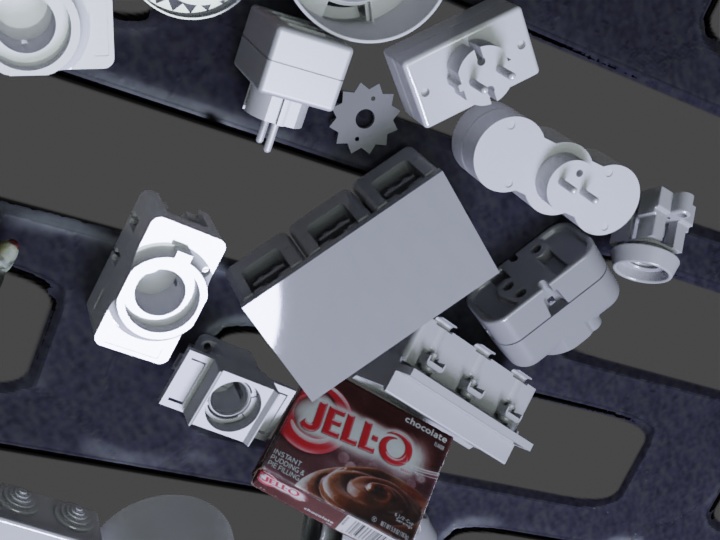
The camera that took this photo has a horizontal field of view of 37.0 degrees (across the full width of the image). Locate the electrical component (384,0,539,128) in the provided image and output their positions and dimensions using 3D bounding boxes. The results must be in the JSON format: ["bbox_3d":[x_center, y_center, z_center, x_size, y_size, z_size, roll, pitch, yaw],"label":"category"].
[{"bbox_3d":[0.070,-0.124,0.665,0.083,0.075,0.047,-27,120,-7],"label":"electrical component"}]

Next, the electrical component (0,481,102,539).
[{"bbox_3d":[-0.229,0.195,0.720,0.100,0.048,0.099,26,103,-28],"label":"electrical component"}]

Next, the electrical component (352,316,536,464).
[{"bbox_3d":[0.063,0.079,0.761,0.121,0.079,0.063,34,79,-30],"label":"electrical component"}]

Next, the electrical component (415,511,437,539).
[{"bbox_3d":[0.044,0.211,0.837,0.035,0.035,0.061,-31,122,-4],"label":"electrical component"}]

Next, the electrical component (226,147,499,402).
[{"bbox_3d":[0.000,0.000,0.705,0.150,0.061,0.089,-34,121,-2],"label":"electrical component"}]

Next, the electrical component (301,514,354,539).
[{"bbox_3d":[-0.003,0.188,0.775,0.064,0.099,0.099,14,109,-19],"label":"electrical component"}]

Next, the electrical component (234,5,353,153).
[{"bbox_3d":[-0.046,-0.108,0.635,0.047,0.065,0.076,12,109,-25],"label":"electrical component"}]

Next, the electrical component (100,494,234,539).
[{"bbox_3d":[-0.136,0.220,0.759,0.108,0.060,0.108,-8,117,-17],"label":"electrical component"}]

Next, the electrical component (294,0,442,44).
[{"bbox_3d":[-0.002,-0.185,0.616,0.099,0.064,0.099,-8,117,-17],"label":"electrical component"}]

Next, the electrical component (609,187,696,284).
[{"bbox_3d":[0.206,-0.023,0.768,0.048,0.066,0.055,25,70,-28],"label":"electrical component"}]

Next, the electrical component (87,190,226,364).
[{"bbox_3d":[-0.126,0.006,0.665,0.050,0.055,0.089,22,105,-28],"label":"electrical component"}]

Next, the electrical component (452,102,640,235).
[{"bbox_3d":[0.133,-0.061,0.719,0.138,0.073,0.052,21,106,-27],"label":"electrical component"}]

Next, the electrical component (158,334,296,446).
[{"bbox_3d":[-0.089,0.076,0.707,0.081,0.063,0.042,26,103,-28],"label":"electrical component"}]

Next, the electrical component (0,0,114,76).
[{"bbox_3d":[-0.177,-0.181,0.554,0.089,0.061,0.150,-5,116,-18],"label":"electrical component"}]

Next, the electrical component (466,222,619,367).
[{"bbox_3d":[0.133,0.021,0.769,0.095,0.053,0.059,-38,121,-1],"label":"electrical component"}]
